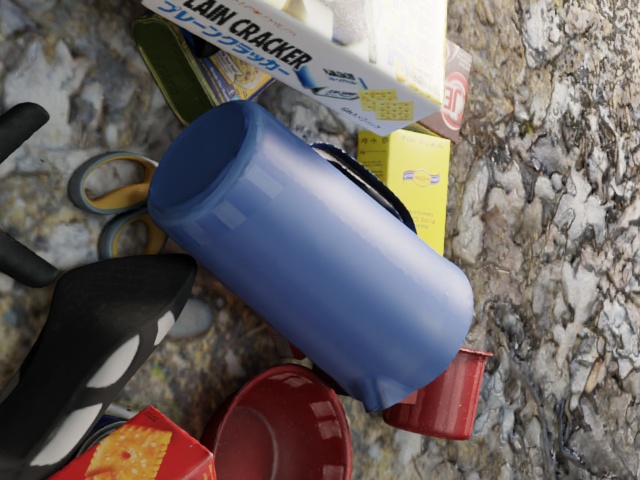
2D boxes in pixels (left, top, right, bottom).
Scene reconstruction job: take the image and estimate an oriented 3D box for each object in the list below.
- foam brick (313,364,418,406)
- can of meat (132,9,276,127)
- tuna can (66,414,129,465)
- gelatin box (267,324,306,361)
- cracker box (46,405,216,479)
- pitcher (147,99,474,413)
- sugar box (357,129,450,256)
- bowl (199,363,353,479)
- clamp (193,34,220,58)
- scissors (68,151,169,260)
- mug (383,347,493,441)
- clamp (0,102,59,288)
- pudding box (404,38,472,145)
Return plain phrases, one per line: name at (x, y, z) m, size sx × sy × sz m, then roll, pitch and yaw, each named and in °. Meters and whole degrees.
foam brick at (0.040, 0.109, 0.905) m, size 0.051 × 0.078 × 0.053 m, roll 16°, pitch 79°, yaw -48°
can of meat at (-0.080, -0.142, 0.788) m, size 0.083 × 0.058 × 0.102 m, roll -47°, pitch 122°, yaw -33°
tuna can at (-0.148, 0.164, 0.736) m, size 0.085 × 0.034 × 0.086 m, roll -1°, pitch 92°, yaw -47°
gelatin box at (-0.009, 0.046, 0.887) m, size 0.089 × 0.030 × 0.073 m, roll -37°, pitch 116°, yaw -39°
cracker box at (-0.156, 0.227, 0.650) m, size 0.213 × 0.072 × 0.164 m, roll -34°, pitch 138°, yaw -33°
pitcher at (-0.005, 0.001, 0.787) m, size 0.145 × 0.149 × 0.242 m, roll -48°, pitch 123°, yaw 1°
sugar box at (0.071, -0.008, 0.960) m, size 0.093 × 0.048 × 0.176 m, roll 4°, pitch 87°, yaw -47°
bowl at (-0.045, 0.176, 0.827) m, size 0.161 × 0.055 × 0.162 m, roll 3°, pitch 86°, yaw -49°
clamp at (-0.087, -0.227, 0.753) m, size 0.164 × 0.036 × 0.209 m, roll 45°, pitch 52°, yaw -3°
scissors at (-0.099, -0.032, 0.799) m, size 0.201 × 0.016 × 0.096 m, roll -11°, pitch 100°, yaw -46°
mug at (0.105, 0.135, 0.977) m, size 0.117 × 0.093 × 0.081 m, roll 33°, pitch 68°, yaw -81°
clamp at (-0.219, -0.014, 0.643) m, size 0.171 × 0.039 × 0.120 m, roll -24°, pitch 104°, yaw -55°
pudding box at (0.092, -0.146, 0.983) m, size 0.113 × 0.039 × 0.090 m, roll 20°, pitch 76°, yaw -45°
